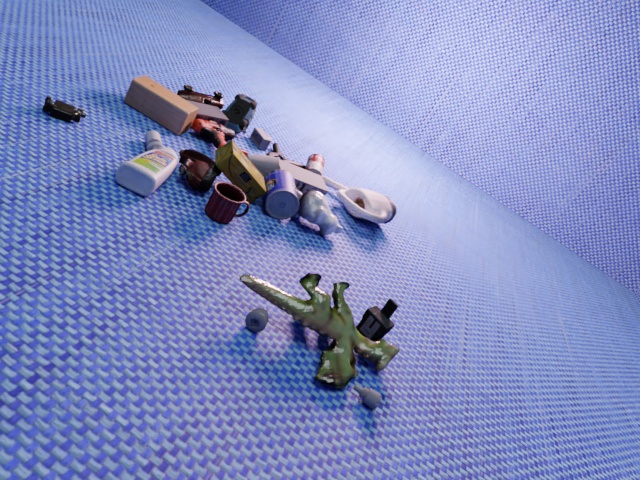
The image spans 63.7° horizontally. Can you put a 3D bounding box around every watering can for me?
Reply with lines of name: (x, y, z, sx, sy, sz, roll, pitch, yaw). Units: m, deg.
watering can: (0.144, -0.154, 1.925, 0.224, 0.102, 0.353, 9, 26, -41)

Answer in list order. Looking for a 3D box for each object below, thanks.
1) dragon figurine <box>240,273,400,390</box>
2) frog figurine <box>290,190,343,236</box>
dragon figurine: (0.011, 0.211, 1.153, 0.408, 0.120, 0.248, 15, 39, -33)
frog figurine: (0.005, -0.082, 1.625, 0.160, 0.122, 0.137, 25, 5, 9)
